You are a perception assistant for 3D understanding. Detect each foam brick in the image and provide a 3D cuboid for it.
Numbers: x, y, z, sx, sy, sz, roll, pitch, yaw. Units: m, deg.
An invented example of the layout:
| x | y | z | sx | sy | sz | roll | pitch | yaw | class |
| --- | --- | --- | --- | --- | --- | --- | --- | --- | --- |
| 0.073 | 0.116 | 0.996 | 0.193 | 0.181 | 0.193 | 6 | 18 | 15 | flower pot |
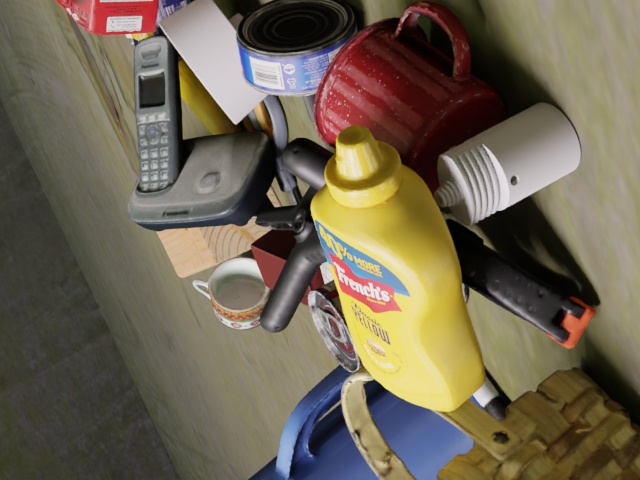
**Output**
| x | y | z | sx | sy | sz | roll | pitch | yaw | class |
| --- | --- | --- | --- | --- | --- | --- | --- | --- | --- |
| -0.016 | 0.022 | 1.000 | 0.078 | 0.051 | 0.053 | 22 | 140 | 43 | foam brick |

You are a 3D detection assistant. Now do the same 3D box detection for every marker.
| x | y | z | sx | sy | sz | roll | pitch | yaw | class |
| --- | --- | --- | --- | --- | --- | --- | --- | --- | --- |
| 0.116 | 0.101 | 0.839 | 0.121 | 0.020 | 0.020 | 54 | 160 | 24 | marker |

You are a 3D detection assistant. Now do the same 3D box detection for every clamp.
| x | y | z | sx | sy | sz | roll | pitch | yaw | class |
| --- | --- | --- | --- | --- | --- | --- | --- | --- | --- |
| -0.006 | 0.001 | 0.871 | 0.172 | 0.039 | 0.120 | -36 | 52 | 51 | clamp |
| 0.085 | 0.008 | 0.701 | 0.210 | 0.036 | 0.164 | 32 | -179 | 25 | clamp |

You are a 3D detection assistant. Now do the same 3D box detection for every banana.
| x | y | z | sx | sy | sz | roll | pitch | yaw | class |
| --- | --- | --- | --- | --- | --- | --- | --- | --- | --- |
| -0.134 | -0.162 | 1.114 | 0.198 | 0.037 | 0.069 | 47 | 175 | 41 | banana |

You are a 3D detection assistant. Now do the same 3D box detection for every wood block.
| x | y | z | sx | sy | sz | roll | pitch | yaw | class |
| --- | --- | --- | --- | --- | --- | --- | --- | --- | --- |
| -0.116 | -0.022 | 1.172 | 0.091 | 0.090 | 0.206 | 64 | 162 | -3 | wood block |

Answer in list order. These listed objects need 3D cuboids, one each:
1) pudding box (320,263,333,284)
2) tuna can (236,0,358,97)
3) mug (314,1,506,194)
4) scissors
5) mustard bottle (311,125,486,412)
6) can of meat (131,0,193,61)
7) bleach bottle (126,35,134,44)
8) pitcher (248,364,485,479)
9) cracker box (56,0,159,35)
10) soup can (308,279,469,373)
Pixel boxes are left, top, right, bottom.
| x | y | z | sx | sy | sz | roll | pitch | yaw | class |
| --- | --- | --- | --- | --- | --- | --- | --- | --- | --- |
| 0.033 | 0.028 | 0.925 | 0.090 | 0.039 | 0.113 | 37 | 146 | 55 | pudding box |
| -0.015 | -0.137 | 0.746 | 0.086 | 0.086 | 0.034 | 44 | 153 | 44 | tuna can |
| 0.059 | -0.084 | 0.635 | 0.082 | 0.093 | 0.117 | 43 | 132 | 34 | mug |
| -0.030 | -0.066 | 0.997 | 0.202 | 0.016 | 0.096 | 62 | 162 | -1 | scissors |
| 0.040 | 0.012 | 0.609 | 0.096 | 0.058 | 0.191 | 37 | 155 | 41 | mustard bottle |
| -0.159 | -0.225 | 1.052 | 0.102 | 0.057 | 0.084 | 29 | 140 | 58 | can of meat |
| -0.230 | -0.322 | 1.099 | 0.103 | 0.068 | 0.251 | 28 | 144 | 59 | bleach bottle |
| 0.020 | 0.198 | 0.874 | 0.149 | 0.242 | 0.145 | 52 | 157 | 12 | pitcher |
| -0.190 | -0.303 | 0.896 | 0.164 | 0.071 | 0.214 | 45 | 134 | 39 | cracker box |
| 0.051 | 0.045 | 0.799 | 0.068 | 0.102 | 0.068 | 52 | 159 | 29 | soup can |
